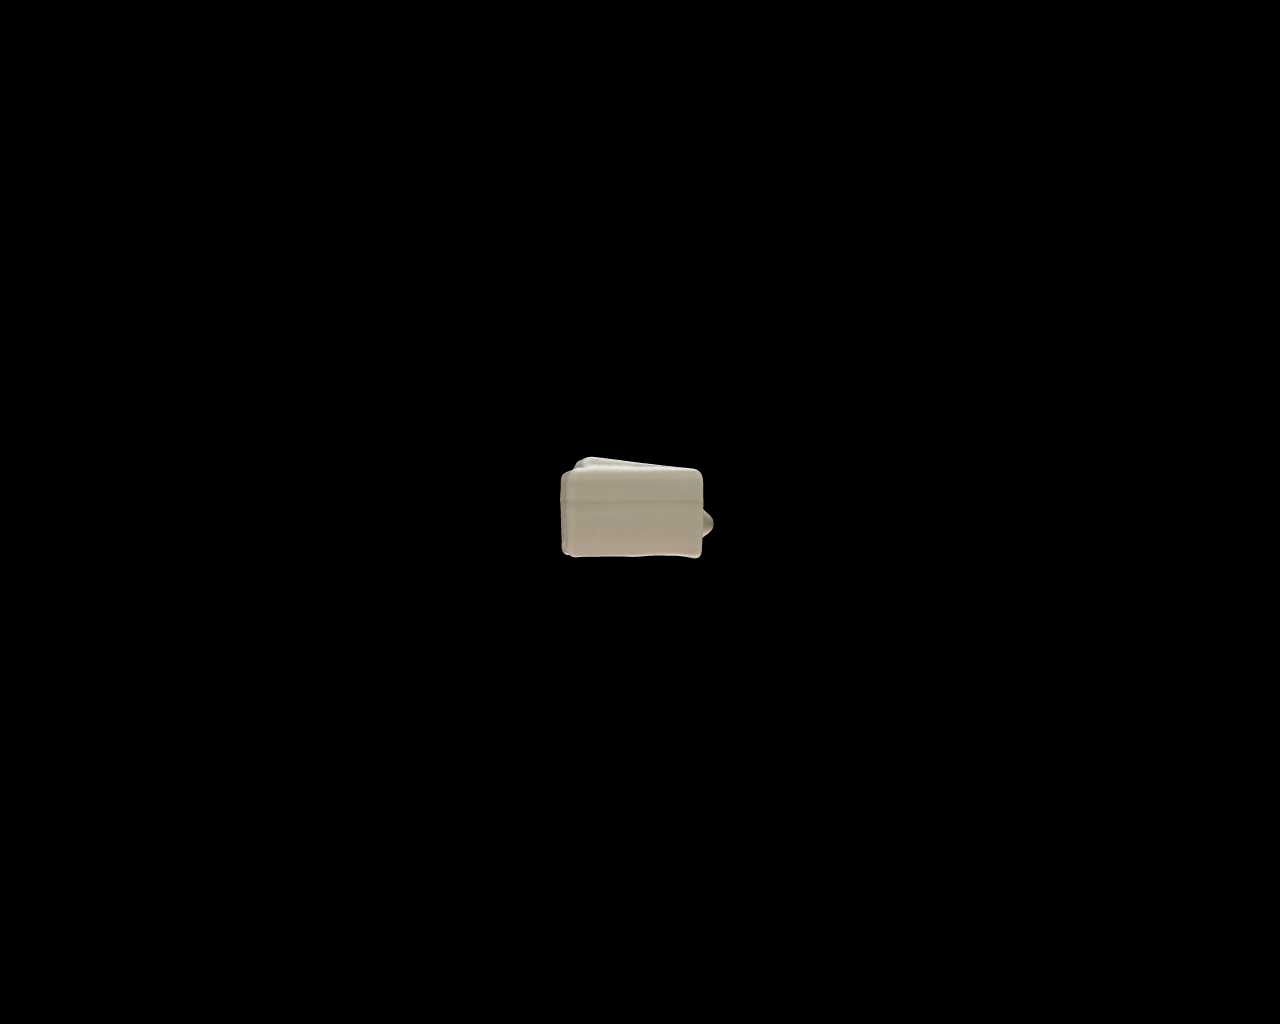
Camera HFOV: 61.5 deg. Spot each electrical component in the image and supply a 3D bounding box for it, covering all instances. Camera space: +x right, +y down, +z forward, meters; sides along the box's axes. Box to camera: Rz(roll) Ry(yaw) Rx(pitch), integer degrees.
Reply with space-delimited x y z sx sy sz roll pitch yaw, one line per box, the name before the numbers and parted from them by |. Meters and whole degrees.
electrical component | 0.001 -0.003 0.650 0.096 0.061 0.061 0 0 -9
